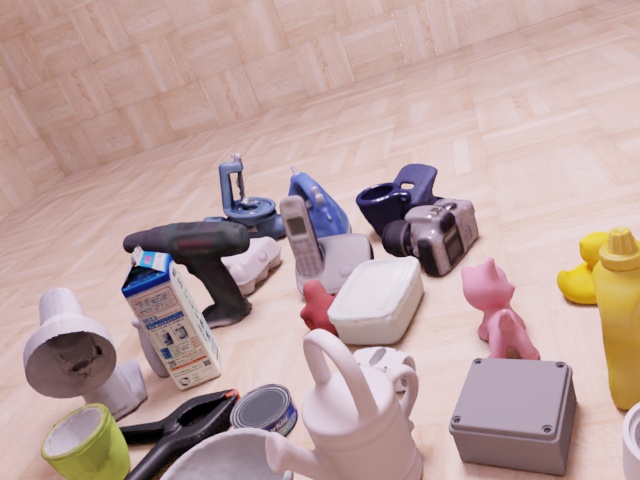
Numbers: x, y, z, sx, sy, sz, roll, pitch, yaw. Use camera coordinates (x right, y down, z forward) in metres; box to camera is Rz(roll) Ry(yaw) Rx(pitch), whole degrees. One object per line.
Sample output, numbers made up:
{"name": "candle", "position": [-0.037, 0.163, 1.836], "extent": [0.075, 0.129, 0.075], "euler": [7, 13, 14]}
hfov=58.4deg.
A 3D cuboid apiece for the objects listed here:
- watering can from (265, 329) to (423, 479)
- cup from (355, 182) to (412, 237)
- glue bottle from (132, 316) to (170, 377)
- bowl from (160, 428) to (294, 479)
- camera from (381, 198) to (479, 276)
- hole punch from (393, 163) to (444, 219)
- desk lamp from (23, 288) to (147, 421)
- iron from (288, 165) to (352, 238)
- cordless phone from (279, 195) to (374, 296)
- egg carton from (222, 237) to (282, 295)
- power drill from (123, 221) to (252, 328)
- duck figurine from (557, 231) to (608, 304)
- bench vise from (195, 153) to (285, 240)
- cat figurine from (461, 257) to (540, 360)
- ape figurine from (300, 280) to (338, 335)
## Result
{"name": "watering can", "position": [0.027, 0.180, 0.585], "extent": [0.100, 0.194, 0.173], "euler": [0, 32, 41]}
{"name": "cup", "position": [0.137, -0.055, 1.127], "extent": [0.117, 0.095, 0.092], "euler": [-1, 31, 39]}
{"name": "glue bottle", "position": [-0.279, 0.141, 0.958], "extent": [0.037, 0.173, 0.078], "euler": [-7, 27, 30]}
{"name": "bowl", "position": [-0.096, 0.287, 0.609], "extent": [0.167, 0.075, 0.167], "euler": [-18, 24, 8]}
{"name": "camera", "position": [0.183, -0.018, 0.999], "extent": [0.136, 0.101, 0.143], "euler": [3, 33, 44]}
{"name": "hole punch", "position": [0.190, -0.099, 1.180], "extent": [0.101, 0.091, 0.108], "euler": [-34, 26, -26]}
{"name": "desk lamp", "position": [-0.364, 0.185, 0.884], "extent": [0.118, 0.214, 0.202], "euler": [-28, 24, -15]}
{"name": "iron", "position": [-0.009, -0.078, 1.240], "extent": [0.119, 0.142, 0.257], "euler": [-26, 24, -9]}
{"name": "cordless phone", "position": [0.009, 0.004, 0.994], "extent": [0.147, 0.185, 0.094], "euler": [-11, 26, 23]}
{"name": "egg carton", "position": [-0.148, 0.051, 1.171], "extent": [0.107, 0.069, 0.150], "euler": [-5, 28, 34]}
{"name": "power drill", "position": [-0.220, 0.058, 1.043], "extent": [0.229, 0.209, 0.075], "euler": [-15, 24, 14]}
{"name": "duck figurine", "position": [0.365, 0.031, 0.758], "extent": [0.104, 0.086, 0.077], "euler": [-16, 24, 13]}
{"name": "bench vise", "position": [-0.199, -0.073, 1.293], "extent": [0.207, 0.220, 0.121], "euler": [-25, 24, -8]}
{"name": "cat figurine", "position": [0.222, 0.082, 0.729], "extent": [0.067, 0.118, 0.127], "euler": [-18, 24, 8]}
{"name": "ape figurine", "position": [0.002, 0.102, 0.905], "extent": [0.077, 0.092, 0.076], "euler": [-17, 24, 11]}
